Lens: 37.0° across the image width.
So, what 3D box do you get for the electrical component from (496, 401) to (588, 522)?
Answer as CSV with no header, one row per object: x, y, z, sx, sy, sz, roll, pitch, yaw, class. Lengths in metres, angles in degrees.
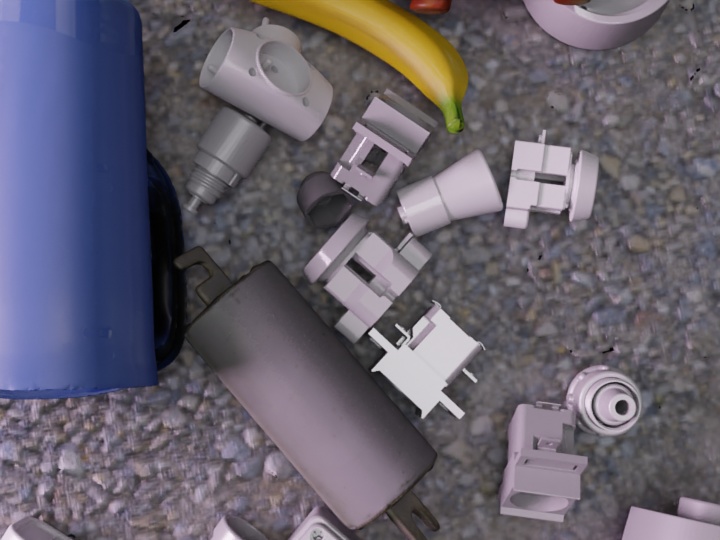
0.116,0.123,0.695,0.042,0.081,0.063,7,59,-1,electrical component

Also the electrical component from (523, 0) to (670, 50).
0.163,-0.207,0.714,0.108,0.060,0.108,0,87,-1,electrical component

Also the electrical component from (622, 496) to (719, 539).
0.218,0.177,0.679,0.108,0.108,0.060,12,81,0,electrical component

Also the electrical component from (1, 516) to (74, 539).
-0.197,0.212,0.696,0.095,0.053,0.059,32,88,0,electrical component

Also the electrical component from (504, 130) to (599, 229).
0.128,-0.058,0.716,0.055,0.048,0.066,8,87,7,electrical component

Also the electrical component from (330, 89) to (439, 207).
0.015,-0.079,0.704,0.042,0.081,0.063,35,110,1,electrical component

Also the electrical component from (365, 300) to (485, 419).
0.044,0.059,0.712,0.081,0.042,0.063,43,84,0,electrical component

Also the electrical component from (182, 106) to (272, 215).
-0.092,-0.072,0.715,0.040,0.040,0.078,33,88,1,electrical component

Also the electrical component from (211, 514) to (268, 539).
-0.086,0.191,0.706,0.040,0.040,0.046,36,93,1,electrical component

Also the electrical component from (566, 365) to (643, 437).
0.164,0.087,0.702,0.048,0.062,0.048,0,88,-1,electrical component

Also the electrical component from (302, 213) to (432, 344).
0.000,0.000,0.706,0.057,0.058,0.078,42,87,-2,electrical component

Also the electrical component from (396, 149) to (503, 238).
0.057,-0.048,0.717,0.065,0.044,0.044,-22,88,3,electrical component

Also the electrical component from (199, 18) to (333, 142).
-0.059,-0.135,0.711,0.077,0.044,0.079,26,50,-26,electrical component

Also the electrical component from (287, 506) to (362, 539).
-0.022,0.229,0.696,0.109,0.056,0.108,40,88,1,electrical component
